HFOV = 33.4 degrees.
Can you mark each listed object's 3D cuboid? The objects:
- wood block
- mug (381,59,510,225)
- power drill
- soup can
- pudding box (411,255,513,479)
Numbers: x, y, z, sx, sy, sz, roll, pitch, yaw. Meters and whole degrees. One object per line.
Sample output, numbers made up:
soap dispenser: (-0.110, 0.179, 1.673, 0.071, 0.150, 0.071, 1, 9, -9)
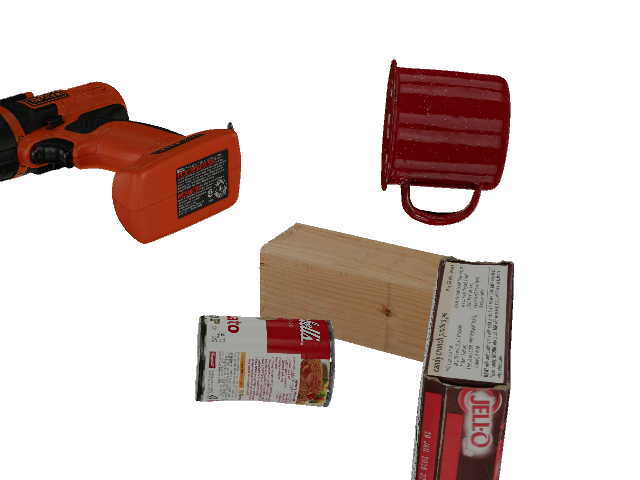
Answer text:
wood block: (0.044, 0.055, 1.170, 0.206, 0.091, 0.090, 13, 26, 25)
mug: (0.086, -0.067, 0.750, 0.081, 0.117, 0.093, 4, -19, 0)
power drill: (-0.162, -0.055, 0.721, 0.188, 0.057, 0.184, 21, 33, 33)
soup can: (-0.044, 0.093, 0.826, 0.102, 0.068, 0.068, 3, 0, -8)
pudding box: (0.063, 0.070, 0.471, 0.039, 0.090, 0.113, 6, 26, 6)
